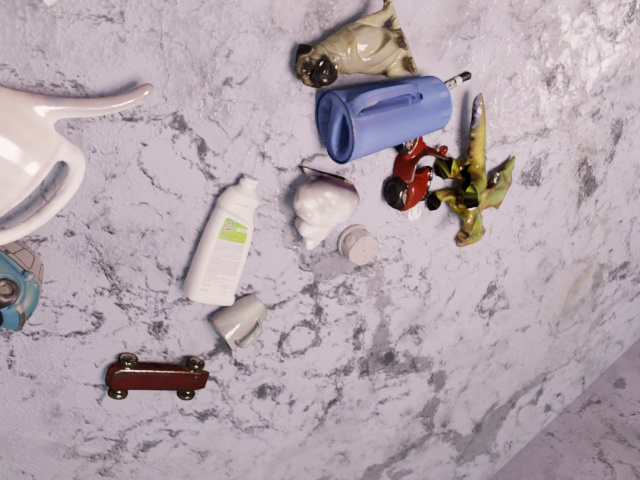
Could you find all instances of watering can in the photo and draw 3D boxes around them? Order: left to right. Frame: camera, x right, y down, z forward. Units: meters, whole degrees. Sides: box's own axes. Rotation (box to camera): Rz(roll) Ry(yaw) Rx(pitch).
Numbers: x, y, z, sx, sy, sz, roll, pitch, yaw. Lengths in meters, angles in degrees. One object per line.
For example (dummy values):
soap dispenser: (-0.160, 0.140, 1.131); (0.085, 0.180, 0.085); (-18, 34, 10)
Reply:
watering can: (-0.412, -0.145, 0.699); (0.348, 0.105, 0.221); (-48, 130, -3)

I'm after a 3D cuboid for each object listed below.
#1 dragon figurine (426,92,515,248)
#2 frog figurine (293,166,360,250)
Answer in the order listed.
dragon figurine: (0.377, -0.145, 1.202); (0.245, 0.123, 0.402); (-19, 130, -42)
frog figurine: (0.003, -0.050, 0.999); (0.137, 0.123, 0.158); (3, 106, -53)
